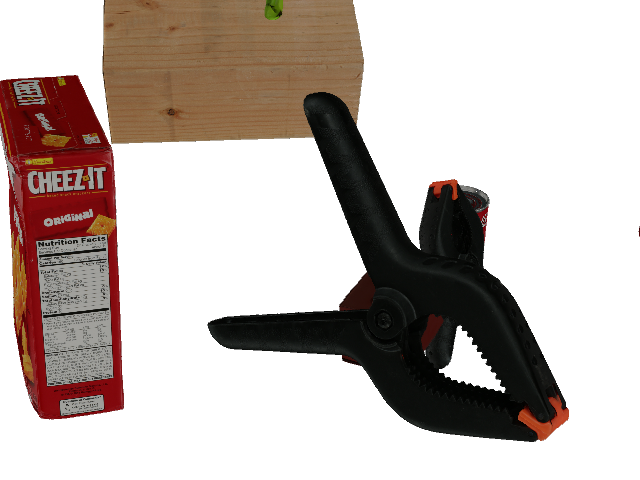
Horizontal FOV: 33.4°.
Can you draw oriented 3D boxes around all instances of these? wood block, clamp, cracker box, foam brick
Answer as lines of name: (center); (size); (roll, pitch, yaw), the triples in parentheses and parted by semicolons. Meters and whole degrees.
wood block: (-0.074, -0.144, 0.893); (0.206, 0.090, 0.091); (-2, -37, -7)
clamp: (0.122, 0.033, 0.986); (0.039, 0.171, 0.120); (-11, 11, 39)
cracker box: (-0.200, 0.002, 0.809); (0.072, 0.214, 0.164); (-7, 28, -19)
clamp: (0.041, 0.028, 0.564); (0.210, 0.165, 0.036); (29, 24, 25)
foam brick: (0.054, 0.054, 0.788); (0.053, 0.051, 0.078); (12, 34, 24)

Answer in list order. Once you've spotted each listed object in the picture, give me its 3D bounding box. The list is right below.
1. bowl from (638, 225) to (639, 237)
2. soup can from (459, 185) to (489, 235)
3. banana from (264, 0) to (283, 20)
bowl: (0.423, 0.019, 1.146); (0.162, 0.055, 0.162); (-1, 25, 0)
soup can: (0.152, -0.002, 1.202); (0.068, 0.102, 0.068); (1, 29, 0)
banana: (-0.091, -0.190, 0.679); (0.198, 0.069, 0.037); (19, -34, 29)
